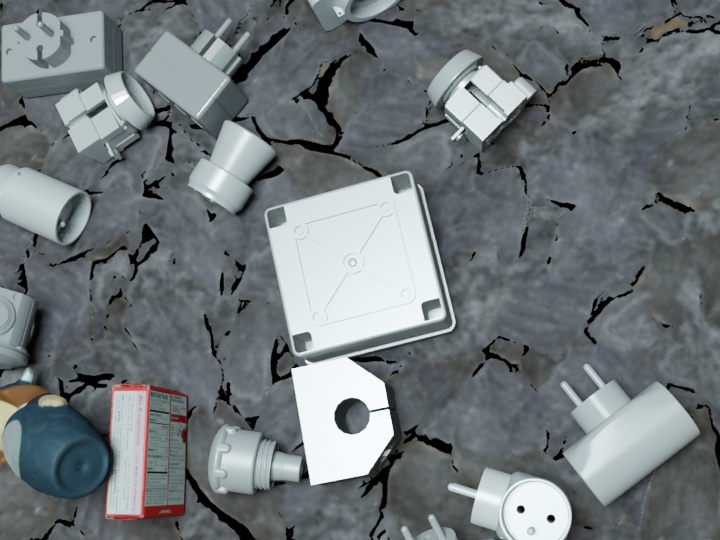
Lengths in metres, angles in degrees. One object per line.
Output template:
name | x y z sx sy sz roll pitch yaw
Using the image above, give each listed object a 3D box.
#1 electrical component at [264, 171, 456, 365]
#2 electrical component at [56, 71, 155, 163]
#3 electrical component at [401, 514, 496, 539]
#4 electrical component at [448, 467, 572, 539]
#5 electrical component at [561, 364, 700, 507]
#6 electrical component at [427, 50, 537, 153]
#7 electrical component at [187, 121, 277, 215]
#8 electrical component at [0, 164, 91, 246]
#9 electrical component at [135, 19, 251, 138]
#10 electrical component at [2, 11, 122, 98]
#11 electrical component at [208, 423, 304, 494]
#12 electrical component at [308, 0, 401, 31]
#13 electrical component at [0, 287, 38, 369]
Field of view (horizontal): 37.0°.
electrical component | 0.000 0.000 0.740 0.109 0.056 0.108 -15 76 8
electrical component | -0.188 -0.116 0.806 0.055 0.048 0.066 -32 75 11
electrical component | 0.052 0.192 0.688 0.077 0.044 0.079 -24 105 6
electrical component | 0.095 0.148 0.681 0.079 0.077 0.043 15 82 14
electrical component | 0.163 0.098 0.695 0.077 0.043 0.079 -38 74 2
electrical component | 0.081 -0.120 0.755 0.055 0.048 0.066 45 90 8
electrical component | -0.093 -0.074 0.779 0.045 0.045 0.055 31 86 15
electrical component | -0.248 -0.053 0.806 0.081 0.043 0.043 23 84 14
electrical component | -0.113 -0.151 0.797 0.066 0.047 0.076 38 88 15
electrical component | -0.232 -0.168 0.809 0.083 0.075 0.047 -6 78 10
electrical component | -0.070 0.132 0.735 0.062 0.048 0.048 7 80 5
electrical component | 0.000 -0.221 0.787 0.089 0.050 0.055 -30 75 5
electrical component | -0.275 0.039 0.775 0.080 0.080 0.051 8 75 12
